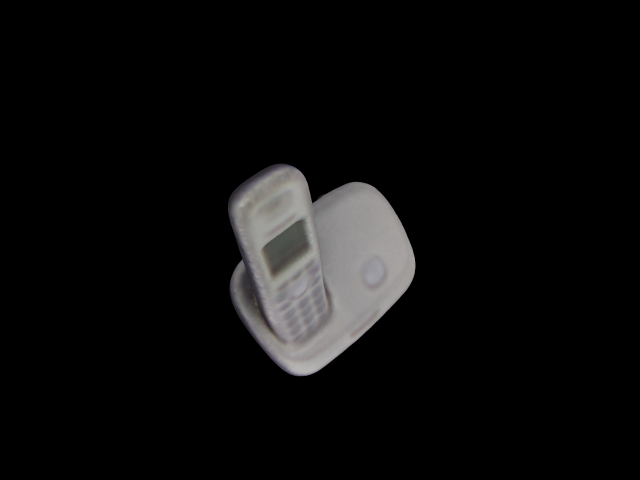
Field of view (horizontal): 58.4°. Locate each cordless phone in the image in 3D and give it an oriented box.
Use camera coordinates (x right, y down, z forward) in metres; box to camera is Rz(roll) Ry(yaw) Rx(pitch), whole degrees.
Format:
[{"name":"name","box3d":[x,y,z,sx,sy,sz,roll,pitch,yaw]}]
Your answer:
[{"name":"cordless phone","box3d":[0.004,0.001,0.400,0.094,0.185,0.148,39,66,22]}]
